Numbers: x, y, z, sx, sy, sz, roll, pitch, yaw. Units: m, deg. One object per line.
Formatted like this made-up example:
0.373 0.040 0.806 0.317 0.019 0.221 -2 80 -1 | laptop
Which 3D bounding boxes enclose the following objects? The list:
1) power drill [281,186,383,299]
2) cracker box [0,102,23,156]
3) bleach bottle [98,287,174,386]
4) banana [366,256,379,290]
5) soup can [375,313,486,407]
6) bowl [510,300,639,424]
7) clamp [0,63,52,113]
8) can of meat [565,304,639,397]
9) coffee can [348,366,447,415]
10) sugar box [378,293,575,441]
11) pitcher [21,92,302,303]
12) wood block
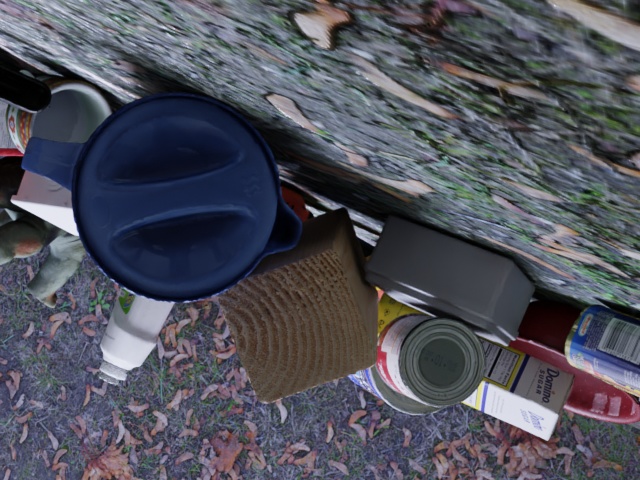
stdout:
-0.007 0.001 1.038 0.187 0.057 0.185 26 175 -20 | power drill
-0.351 -0.119 0.917 0.164 0.072 0.213 21 -163 37 | cracker box
-0.187 0.042 1.204 0.068 0.251 0.103 26 175 -23 | bleach bottle
0.112 0.052 0.985 0.197 0.069 0.037 31 137 -22 | banana
0.084 0.092 0.828 0.068 0.068 0.102 24 175 -5 | soup can
0.214 0.099 0.934 0.162 0.055 0.162 26 163 8 | bowl
-0.308 -0.149 0.788 0.210 0.036 0.164 11 161 35 | clamp
0.247 0.092 0.801 0.102 0.057 0.084 27 177 -36 | can of meat
0.081 0.113 1.077 0.102 0.103 0.140 25 176 -12 | coffee can
0.128 0.111 0.928 0.176 0.048 0.093 21 160 14 | sugar box
-0.112 -0.033 0.784 0.149 0.145 0.243 60 175 -4 | pitcher
-0.010 0.043 0.828 0.091 0.090 0.206 -20 -172 6 | wood block
